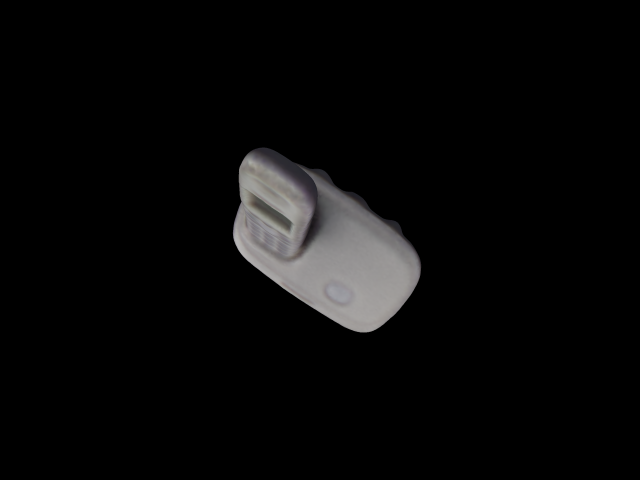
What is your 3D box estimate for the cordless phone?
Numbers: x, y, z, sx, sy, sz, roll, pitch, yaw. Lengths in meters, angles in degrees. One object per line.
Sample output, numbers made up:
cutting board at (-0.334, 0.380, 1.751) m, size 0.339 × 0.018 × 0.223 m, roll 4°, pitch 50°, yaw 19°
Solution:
cordless phone at (0.004, 0.001, 0.400) m, size 0.147 × 0.185 × 0.094 m, roll 32°, pitch 86°, yaw 3°
